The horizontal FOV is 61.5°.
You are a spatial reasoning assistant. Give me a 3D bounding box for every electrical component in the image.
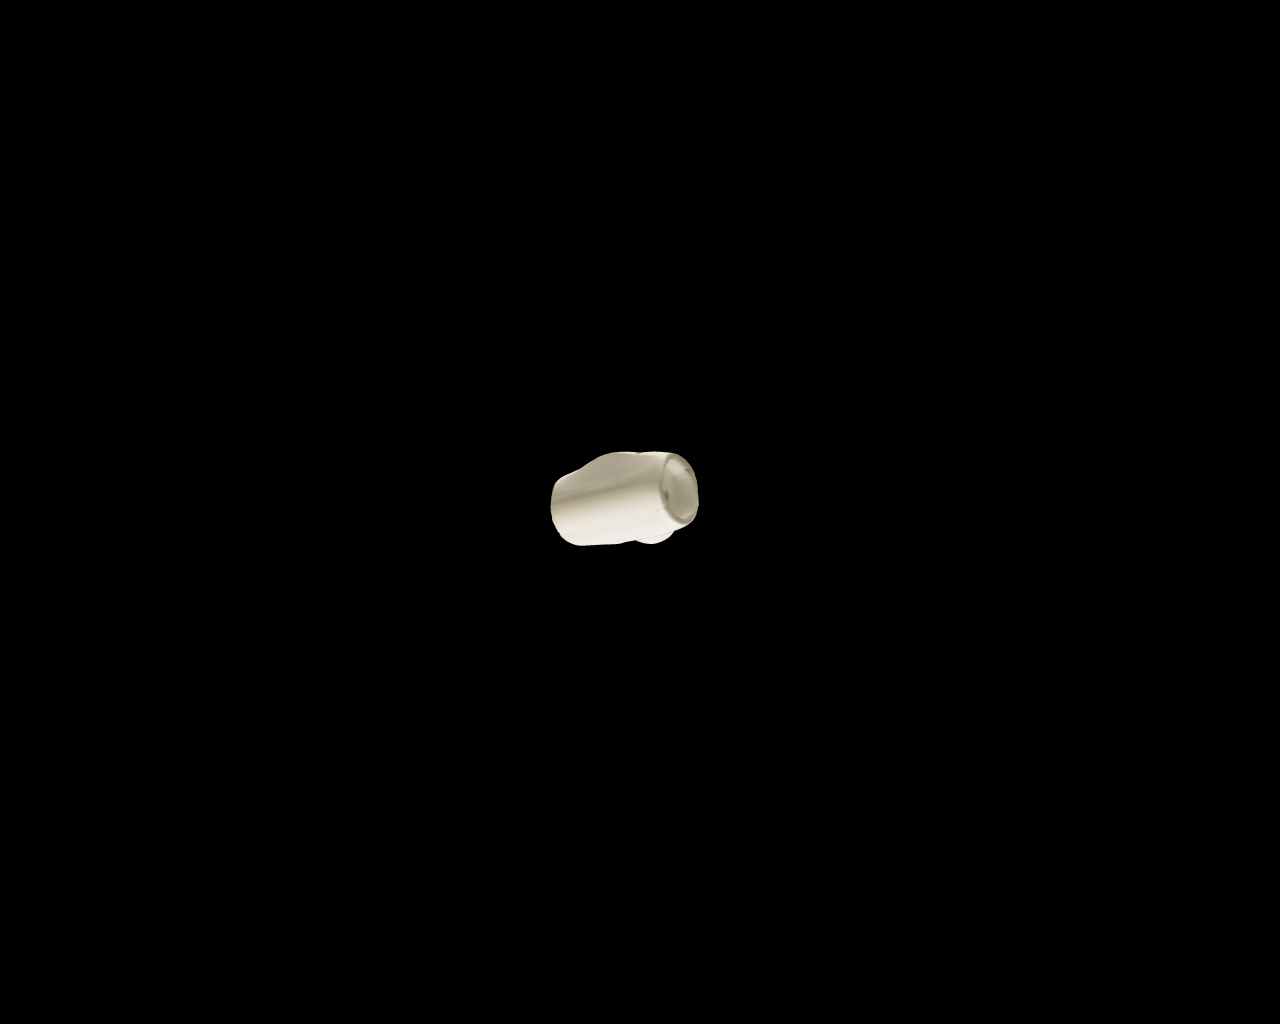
[{"bbox_3d":[0.001,-0.003,0.650,0.077,0.043,0.079,-12,-23,31],"label":"electrical component"}]
